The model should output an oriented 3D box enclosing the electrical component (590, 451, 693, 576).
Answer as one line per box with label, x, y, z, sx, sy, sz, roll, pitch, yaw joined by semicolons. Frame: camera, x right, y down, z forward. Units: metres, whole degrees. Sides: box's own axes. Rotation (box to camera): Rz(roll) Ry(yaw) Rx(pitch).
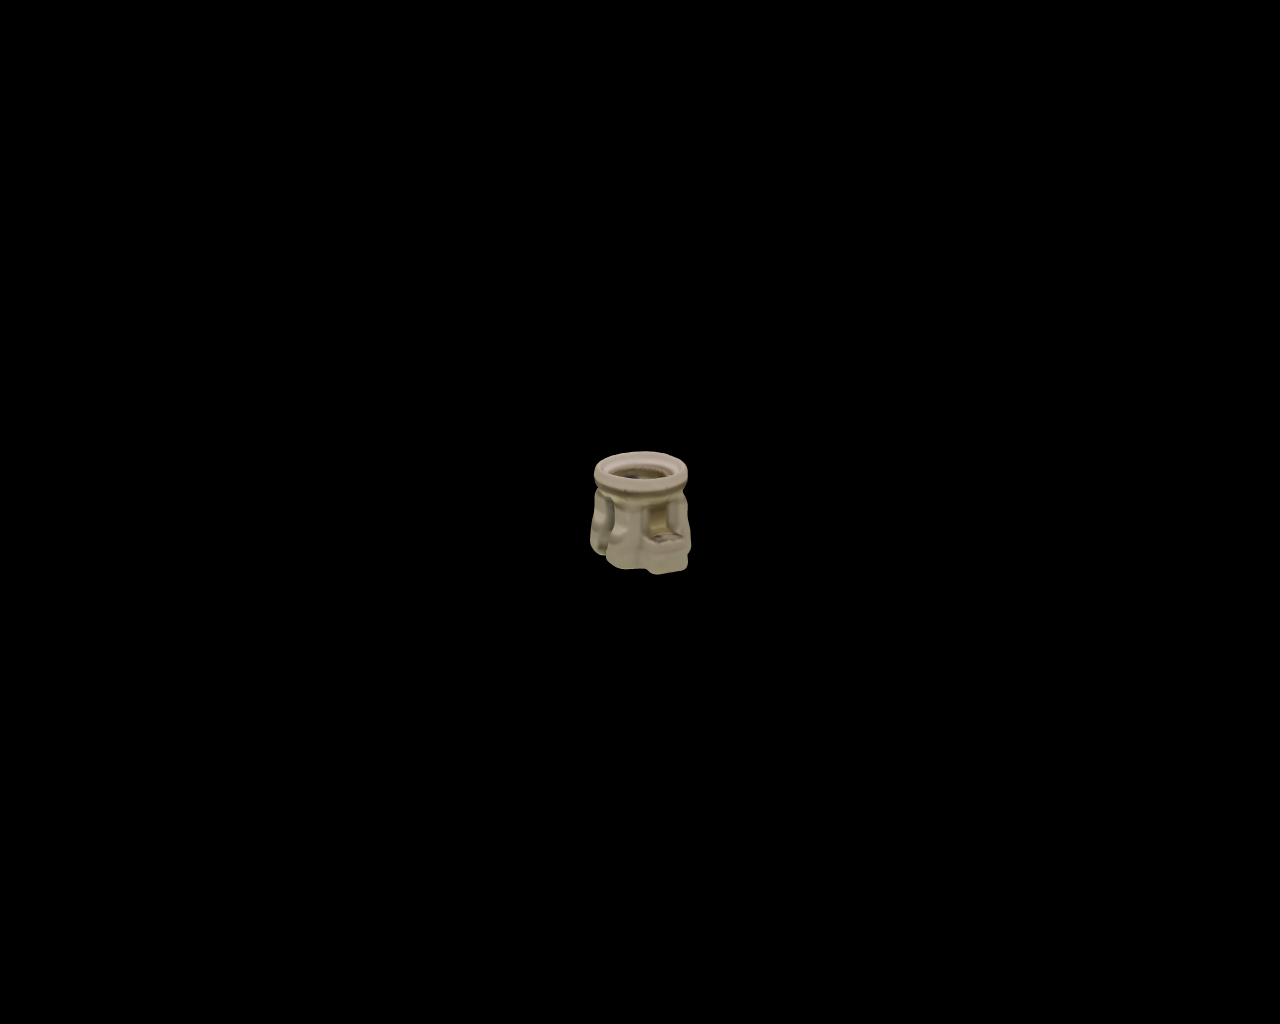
electrical component;0.001;-0.003;0.650;0.058;0.056;0.078;-10;23;-26
